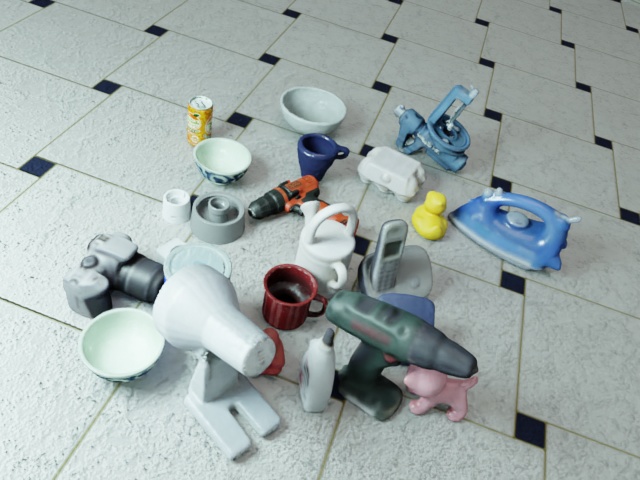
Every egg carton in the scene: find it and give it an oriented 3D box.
[{"bbox_3d":[0.164,-0.152,1.310,0.150,0.069,0.107,28,45,13],"label":"egg carton"}]

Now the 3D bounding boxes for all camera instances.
[{"bbox_3d":[-0.324,0.059,0.946,0.136,0.101,0.143,22,44,7],"label":"camera"}]

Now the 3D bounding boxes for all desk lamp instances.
[{"bbox_3d":[-0.136,0.164,0.810,0.118,0.213,0.202,-29,59,-36],"label":"desk lamp"}]

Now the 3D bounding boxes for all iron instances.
[{"bbox_3d":[0.411,-0.044,1.216,0.258,0.141,0.119,26,45,11],"label":"iron"}]

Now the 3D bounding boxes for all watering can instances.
[{"bbox_3d":[0.007,0.004,1.022,0.101,0.194,0.172,-30,59,-36],"label":"watering can"}]

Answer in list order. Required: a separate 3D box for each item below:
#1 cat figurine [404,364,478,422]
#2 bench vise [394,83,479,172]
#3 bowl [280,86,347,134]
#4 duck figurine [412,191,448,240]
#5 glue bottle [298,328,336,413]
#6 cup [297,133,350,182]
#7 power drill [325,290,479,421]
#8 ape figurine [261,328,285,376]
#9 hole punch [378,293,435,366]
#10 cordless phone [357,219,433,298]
[{"bbox_3d":[0.186,0.225,0.903,0.128,0.118,0.067,9,44,-6],"label":"cat figurine"},{"bbox_3d":[0.277,-0.282,1.362,0.207,0.220,0.121,17,44,2],"label":"bench vise"},{"bbox_3d":[-0.020,-0.305,1.410,0.167,0.075,0.167,8,44,-7],"label":"bowl"},{"bbox_3d":[0.244,-0.059,1.226,0.077,0.086,0.104,6,45,-9],"label":"duck figurine"},{"bbox_3d":[0.000,0.184,0.855,0.037,0.173,0.078,-3,47,-17],"label":"glue bottle"},{"bbox_3d":[0.002,-0.175,1.272,0.118,0.095,0.091,2,45,-13],"label":"cup"},{"bbox_3d":[0.104,0.179,0.862,0.229,0.208,0.076,31,46,17],"label":"power drill"},{"bbox_3d":[-0.087,0.172,0.902,0.077,0.092,0.076,34,47,19],"label":"ape figurine"},{"bbox_3d":[0.145,0.154,0.983,0.109,0.091,0.101,8,44,-7],"label":"hole punch"},{"bbox_3d":[0.149,0.034,1.037,0.148,0.185,0.094,-13,50,-26],"label":"cordless phone"}]
